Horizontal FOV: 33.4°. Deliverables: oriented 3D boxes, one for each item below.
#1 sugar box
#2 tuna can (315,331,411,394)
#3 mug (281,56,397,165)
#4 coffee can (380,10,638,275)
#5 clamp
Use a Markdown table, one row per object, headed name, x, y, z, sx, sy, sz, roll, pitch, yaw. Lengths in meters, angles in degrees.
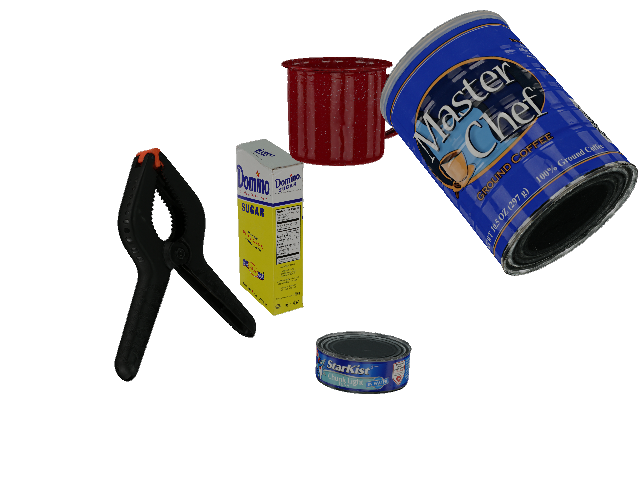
| name | x | y | z | sx | sy | sz | roll | pitch | yaw |
| --- | --- | --- | --- | --- | --- | --- | --- | --- | --- |
| sugar box | -0.057 | -0.015 | 1.190 | 0.048 | 0.176 | 0.093 | -15 | 28 | -26 |
| tuna can | 0.038 | 0.109 | 0.961 | 0.086 | 0.034 | 0.086 | 3 | 11 | -1 |
| mug | 0.024 | -0.111 | 0.905 | 0.117 | 0.081 | 0.093 | -8 | 17 | -25 |
| coffee can | 0.118 | -0.063 | 0.687 | 0.102 | 0.140 | 0.103 | -28 | -26 | -15 |
| clamp | -0.135 | 0.017 | 1.016 | 0.036 | 0.210 | 0.164 | -7 | 0 | 44 |
